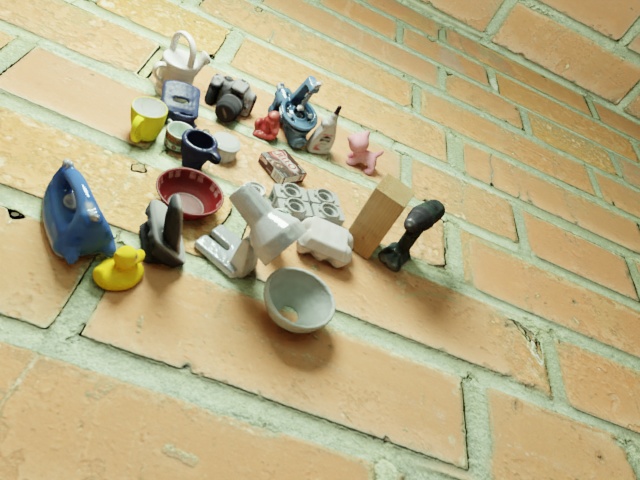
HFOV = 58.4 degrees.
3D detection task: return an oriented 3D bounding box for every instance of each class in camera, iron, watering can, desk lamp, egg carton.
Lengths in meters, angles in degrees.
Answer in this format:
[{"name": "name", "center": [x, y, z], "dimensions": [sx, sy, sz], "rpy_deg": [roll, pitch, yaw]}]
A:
[{"name": "camera", "center": [-0.267, -0.415, 1.670], "dimensions": [0.143, 0.100, 0.137], "rpy_deg": [26, 41, -6]}, {"name": "iron", "center": [-0.496, -0.081, 1.161], "dimensions": [0.119, 0.141, 0.257], "rpy_deg": [-11, 56, -39]}, {"name": "watering can", "center": [-0.388, -0.496, 1.605], "dimensions": [0.101, 0.194, 0.173], "rpy_deg": [33, 40, 2]}, {"name": "desk lamp", "center": [-0.150, -0.010, 1.248], "dimensions": [0.203, 0.213, 0.118], "rpy_deg": [38, 41, 8]}, {"name": "egg carton", "center": [0.013, 0.005, 1.445], "dimensions": [0.150, 0.069, 0.107], "rpy_deg": [22, 41, -11]}]

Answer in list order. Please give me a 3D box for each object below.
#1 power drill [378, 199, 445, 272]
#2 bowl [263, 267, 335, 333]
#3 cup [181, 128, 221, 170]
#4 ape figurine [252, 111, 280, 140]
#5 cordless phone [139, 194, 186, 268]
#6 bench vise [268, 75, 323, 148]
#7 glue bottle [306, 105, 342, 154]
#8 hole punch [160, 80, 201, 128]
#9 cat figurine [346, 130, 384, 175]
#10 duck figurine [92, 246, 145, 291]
[{"name": "power drill", "center": [0.240, -0.017, 1.499], "dimensions": [0.075, 0.208, 0.230], "rpy_deg": [41, 41, 11]}, {"name": "bowl", "center": [-0.055, 0.144, 1.259], "dimensions": [0.168, 0.074, 0.167], "rpy_deg": [17, 42, -16]}, {"name": "cup", "center": [-0.303, -0.212, 1.449], "dimensions": [0.117, 0.095, 0.092], "rpy_deg": [39, 41, 10]}, {"name": "ape figurine", "center": [-0.147, -0.340, 1.675], "dimensions": [0.076, 0.092, 0.077], "rpy_deg": [-21, 62, -43]}, {"name": "cordless phone", "center": [-0.315, -0.046, 1.204], "dimensions": [0.094, 0.185, 0.147], "rpy_deg": [0, 49, -31]}, {"name": "bench vise", "center": [-0.078, -0.411, 1.692], "dimensions": [0.207, 0.219, 0.122], "rpy_deg": [46, 43, 17]}, {"name": "glue bottle", "center": [0.023, -0.332, 1.710], "dimensions": [0.078, 0.173, 0.037], "rpy_deg": [0, 49, -31]}, {"name": "hole punch", "center": [-0.381, -0.370, 1.563], "dimensions": [0.109, 0.091, 0.101], "rpy_deg": [8, 45, -25]}, {"name": "cat figurine", "center": [0.134, -0.281, 1.770], "dimensions": [0.128, 0.117, 0.067], "rpy_deg": [25, 41, -7]}, {"name": "duck figurine", "center": [-0.395, 0.048, 1.137], "dimensions": [0.105, 0.086, 0.077], "rpy_deg": [-17, 60, -42]}]
